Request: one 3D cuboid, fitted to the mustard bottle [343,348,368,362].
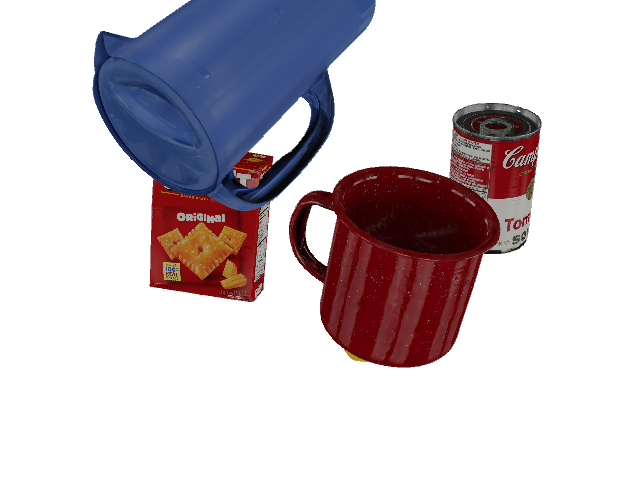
[{"bbox_3d":[0.081,0.048,1.272,0.096,0.192,0.058,0,14,-13],"label":"mustard bottle"}]

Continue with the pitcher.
[{"bbox_3d":[-0.056,-0.150,0.893,0.145,0.149,0.242,25,55,30],"label":"pitcher"}]

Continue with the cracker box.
[{"bbox_3d":[-0.163,-0.026,1.568,0.164,0.214,0.072,9,21,10],"label":"cracker box"}]

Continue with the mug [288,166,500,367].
[{"bbox_3d":[0.034,0.012,0.600,0.117,0.081,0.093,22,34,15],"label":"mug"}]

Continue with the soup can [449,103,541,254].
[{"bbox_3d":[0.135,-0.049,0.843,0.068,0.102,0.068,0,29,0],"label":"soup can"}]
